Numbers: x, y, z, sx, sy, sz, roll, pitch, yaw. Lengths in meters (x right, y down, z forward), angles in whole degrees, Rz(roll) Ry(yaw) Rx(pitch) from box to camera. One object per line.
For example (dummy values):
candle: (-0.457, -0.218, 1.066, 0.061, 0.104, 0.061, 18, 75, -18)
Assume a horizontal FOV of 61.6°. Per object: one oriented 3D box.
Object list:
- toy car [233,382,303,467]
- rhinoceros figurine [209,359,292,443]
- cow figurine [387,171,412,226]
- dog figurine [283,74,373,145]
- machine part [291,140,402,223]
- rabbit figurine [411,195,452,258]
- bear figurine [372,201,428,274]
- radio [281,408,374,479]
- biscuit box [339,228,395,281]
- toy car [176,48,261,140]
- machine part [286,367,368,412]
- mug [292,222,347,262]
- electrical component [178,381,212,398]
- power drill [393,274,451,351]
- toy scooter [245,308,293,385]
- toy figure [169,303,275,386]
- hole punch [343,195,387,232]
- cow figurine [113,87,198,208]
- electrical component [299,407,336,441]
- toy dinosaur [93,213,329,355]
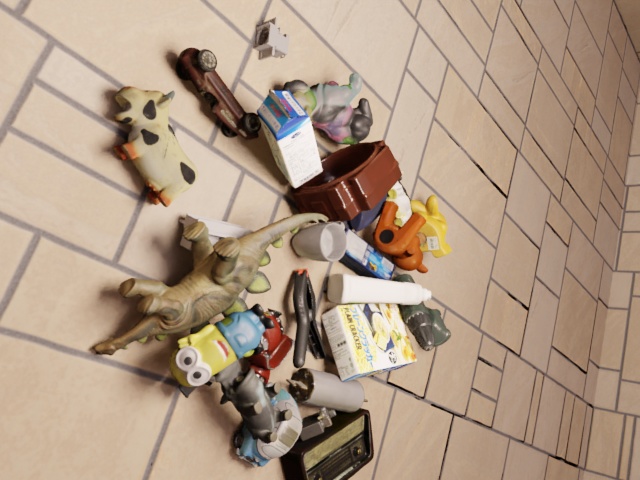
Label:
toy car: (-0.092, 0.372, 1.070, 0.109, 0.103, 0.161, 50, 55, -31)
rhinoceros figurine: (-0.129, 0.285, 0.979, 0.073, 0.112, 0.190, -48, 123, -39)
cow figurine: (0.192, -0.122, 1.375, 0.098, 0.068, 0.167, -35, 117, -45)
dog figurine: (0.001, -0.266, 1.166, 0.219, 0.109, 0.191, -35, 117, -34)
machine part: (0.053, -0.126, 1.145, 0.201, 0.201, 0.087, -45, 118, -35)
rabbit figurine: (0.292, -0.037, 1.465, 0.173, 0.122, 0.162, -27, 99, -56)
bear figurine: (0.213, 0.003, 1.324, 0.195, 0.120, 0.132, 27, 91, -53)
radio: (0.023, 0.475, 1.201, 0.229, 0.073, 0.131, -16, 100, -43)
biscuit box: (0.097, 0.043, 1.285, 0.202, 0.063, 0.059, 37, 65, -39)
toy car: (-0.187, -0.259, 0.988, 0.202, 0.089, 0.053, 55, 54, -31)
machine part: (0.018, 0.334, 1.192, 0.243, 0.079, 0.079, 24, 73, -39)
mug: (-0.002, -0.003, 1.156, 0.080, 0.107, 0.109, 56, 51, -30)
electrical component: (-0.218, 0.227, 0.975, 0.119, 0.048, 0.074, -51, 133, -31)
power drill: (0.265, 0.210, 1.383, 0.207, 0.086, 0.232, 35, 27, -47)
toy scooter: (-0.102, 0.202, 1.063, 0.135, 0.075, 0.183, -38, 139, -45)
toy figure: (-0.165, 0.179, 0.906, 0.180, 0.089, 0.082, -34, 71, -23)
hole punch: (0.107, -0.086, 1.280, 0.142, 0.092, 0.115, -38, 119, -42)
cow figurine: (-0.275, -0.167, 0.904, 0.127, 0.086, 0.194, -43, 116, -29)
electrical component: (-0.019, 0.390, 1.149, 0.078, 0.102, 0.045, -51, 117, -80)
toy dinosaur: (-0.174, 0.060, 0.938, 0.471, 0.105, 0.198, -36, 145, -14)
